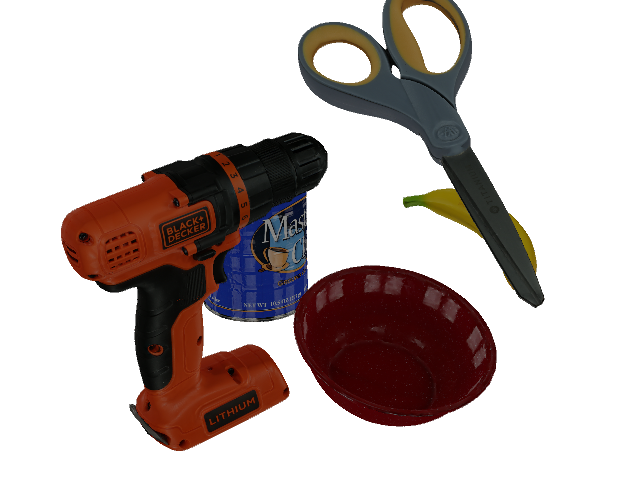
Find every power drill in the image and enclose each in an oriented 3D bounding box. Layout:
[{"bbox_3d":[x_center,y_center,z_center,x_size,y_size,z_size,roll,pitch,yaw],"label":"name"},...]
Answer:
[{"bbox_3d":[-0.068,0.032,0.702,0.184,0.188,0.057,-22,33,-27],"label":"power drill"}]

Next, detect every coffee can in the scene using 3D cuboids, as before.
[{"bbox_3d":[-0.063,-0.008,1.009,0.103,0.140,0.103,0,23,0],"label":"coffee can"}]

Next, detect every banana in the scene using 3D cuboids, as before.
[{"bbox_3d":[0.166,-0.008,1.079,0.069,0.037,0.198,-34,39,-14],"label":"banana"}]

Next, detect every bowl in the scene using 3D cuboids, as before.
[{"bbox_3d":[0.055,0.093,0.845,0.162,0.055,0.162,7,39,-6],"label":"bowl"}]

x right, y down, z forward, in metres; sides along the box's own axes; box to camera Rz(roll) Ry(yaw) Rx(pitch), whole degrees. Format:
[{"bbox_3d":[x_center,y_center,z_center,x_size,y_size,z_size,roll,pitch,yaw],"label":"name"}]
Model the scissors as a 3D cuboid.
[{"bbox_3d":[0.039,-0.049,0.496,0.096,0.201,0.016,-6,-38,4],"label":"scissors"}]
